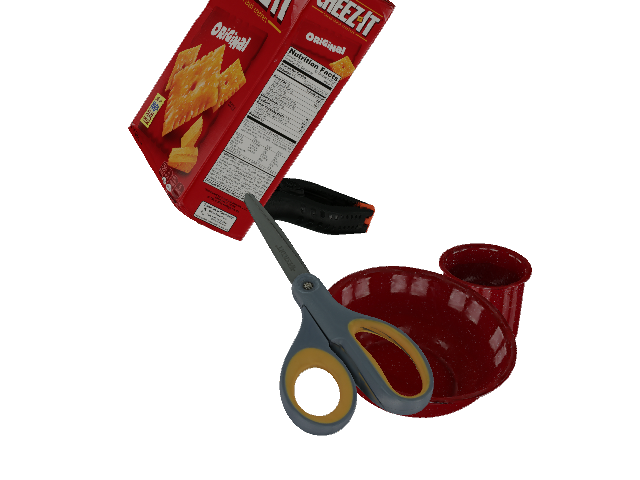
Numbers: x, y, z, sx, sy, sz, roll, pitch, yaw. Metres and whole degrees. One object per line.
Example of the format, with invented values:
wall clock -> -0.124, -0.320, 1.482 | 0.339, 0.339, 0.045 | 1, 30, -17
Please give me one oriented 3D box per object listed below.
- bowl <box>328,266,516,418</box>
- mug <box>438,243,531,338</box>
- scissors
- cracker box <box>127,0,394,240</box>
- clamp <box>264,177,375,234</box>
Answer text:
bowl -> 0.073, 0.091, 0.862 | 0.162, 0.055, 0.162 | 7, 36, -5
mug -> 0.162, 0.054, 1.101 | 0.093, 0.081, 0.117 | -3, 28, -10
scissors -> -0.018, 0.045, 0.650 | 0.096, 0.016, 0.202 | -33, 54, -27
cracker box -> -0.056, -0.132, 0.836 | 0.072, 0.214, 0.164 | 25, 16, -33
clamp -> -0.037, -0.038, 1.068 | 0.209, 0.036, 0.165 | 14, 20, -20
